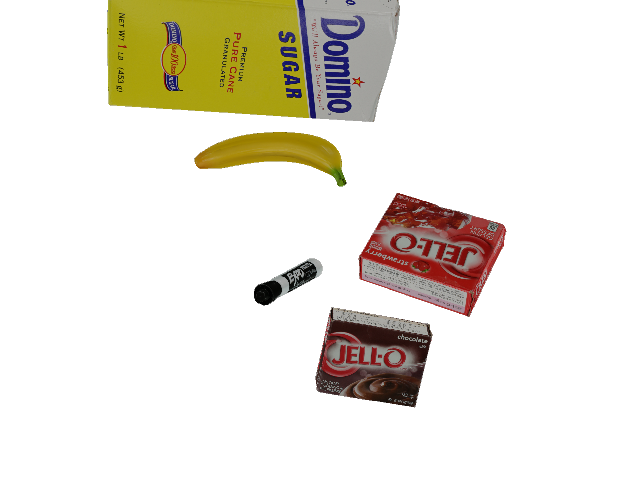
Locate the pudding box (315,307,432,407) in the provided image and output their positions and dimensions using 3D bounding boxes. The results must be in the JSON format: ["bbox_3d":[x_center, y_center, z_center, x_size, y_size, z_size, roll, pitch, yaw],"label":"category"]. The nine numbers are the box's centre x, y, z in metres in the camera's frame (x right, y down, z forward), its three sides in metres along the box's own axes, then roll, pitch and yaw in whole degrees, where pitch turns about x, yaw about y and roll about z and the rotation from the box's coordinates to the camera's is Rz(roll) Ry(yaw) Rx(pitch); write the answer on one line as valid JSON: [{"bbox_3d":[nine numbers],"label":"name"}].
[{"bbox_3d":[0.057,0.127,1.161,0.113,0.090,0.039,9,23,-4],"label":"pudding box"}]

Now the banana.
[{"bbox_3d":[-0.056,-0.107,1.319,0.198,0.037,0.069,7,38,17],"label":"banana"}]

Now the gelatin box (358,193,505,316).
[{"bbox_3d":[0.082,0.008,0.785,0.089,0.030,0.073,18,50,18],"label":"gelatin box"}]

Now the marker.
[{"bbox_3d":[-0.028,0.036,0.948,0.020,0.020,0.121,0,10,22],"label":"marker"}]

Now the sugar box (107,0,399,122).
[{"bbox_3d":[-0.044,-0.125,0.674,0.176,0.048,0.093,4,-40,-7],"label":"sugar box"}]
